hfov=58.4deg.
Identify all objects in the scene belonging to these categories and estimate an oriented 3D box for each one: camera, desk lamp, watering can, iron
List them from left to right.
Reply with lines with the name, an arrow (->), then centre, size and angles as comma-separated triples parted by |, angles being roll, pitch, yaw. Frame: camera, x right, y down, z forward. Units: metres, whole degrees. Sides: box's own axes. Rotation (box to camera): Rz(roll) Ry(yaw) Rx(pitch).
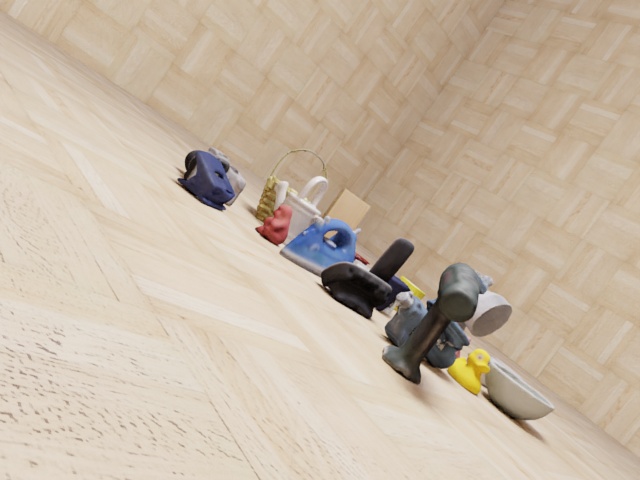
camera -> -0.266, -0.174, 1.413 | 0.144, 0.101, 0.136 | 31, 6, -41
watering can -> -0.053, -0.085, 1.463 | 0.173, 0.194, 0.101 | 36, 4, 4
iron -> 0.012, 0.005, 1.345 | 0.118, 0.141, 0.259 | 38, 5, 28
desk lamp -> 0.366, 0.196, 1.500 | 0.118, 0.213, 0.202 | 31, 6, -43

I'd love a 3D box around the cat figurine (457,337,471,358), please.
cat figurine -> 0.305, 0.223, 1.383 | 0.127, 0.117, 0.067 | 38, 5, 34

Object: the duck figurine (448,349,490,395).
duck figurine -> 0.330, 0.274, 1.239 | 0.078, 0.086, 0.104 | 34, 5, -14

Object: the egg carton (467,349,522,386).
egg carton -> 0.443, 0.342, 1.465 | 0.151, 0.069, 0.107 | 32, 5, -34

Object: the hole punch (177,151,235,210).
hole punch -> -0.233, -0.128, 1.243 | 0.101, 0.091, 0.109 | 37, 5, 20

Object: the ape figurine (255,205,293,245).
ape figurine -> -0.098, -0.041, 1.328 | 0.076, 0.092, 0.078 | 35, 4, 3

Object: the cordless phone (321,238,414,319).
cordless phone -> 0.105, 0.056, 1.208 | 0.148, 0.185, 0.094 | 32, 5, -35

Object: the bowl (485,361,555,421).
bowl -> 0.427, 0.347, 1.269 | 0.167, 0.074, 0.167 | 35, 4, -3

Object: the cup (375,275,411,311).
cup -> 0.170, 0.135, 1.448 | 0.118, 0.095, 0.091 | 32, 5, -37

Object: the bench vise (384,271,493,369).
bench vise -> 0.250, 0.144, 1.142 | 0.121, 0.219, 0.208 | 39, 6, 40

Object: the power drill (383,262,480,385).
power drill -> 0.194, 0.129, 0.960 | 0.075, 0.208, 0.230 | 35, 4, 4
